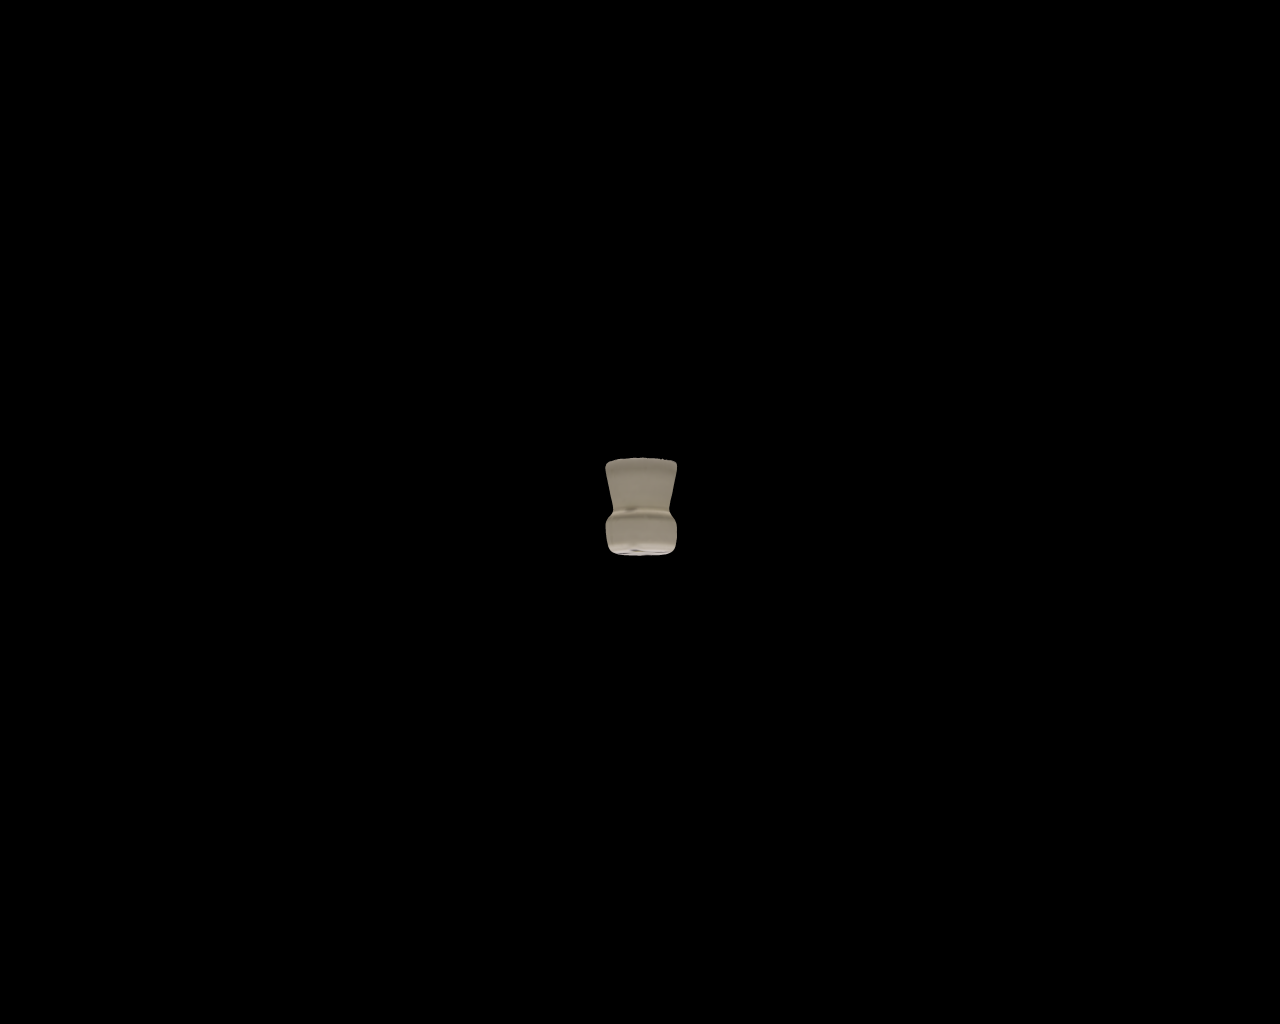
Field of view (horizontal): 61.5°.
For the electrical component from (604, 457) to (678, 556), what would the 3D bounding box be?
[{"bbox_3d":[0.001,-0.003,0.650,0.045,0.055,0.045,0,-7,0],"label":"electrical component"}]
